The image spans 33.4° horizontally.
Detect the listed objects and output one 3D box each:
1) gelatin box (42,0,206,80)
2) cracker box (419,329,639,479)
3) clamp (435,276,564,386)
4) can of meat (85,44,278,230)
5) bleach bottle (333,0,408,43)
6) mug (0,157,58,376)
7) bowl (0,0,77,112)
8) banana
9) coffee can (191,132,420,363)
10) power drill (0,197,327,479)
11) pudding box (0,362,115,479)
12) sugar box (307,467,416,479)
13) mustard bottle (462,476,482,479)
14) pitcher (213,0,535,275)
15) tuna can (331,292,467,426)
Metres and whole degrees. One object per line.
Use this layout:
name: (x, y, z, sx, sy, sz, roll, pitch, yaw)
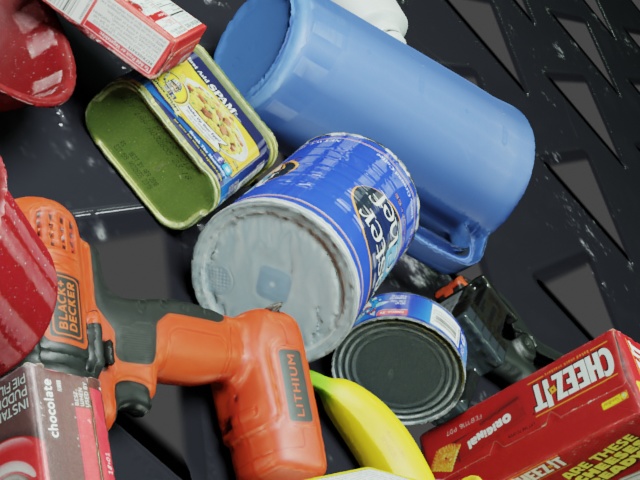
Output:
gelatin box: (-0.115, -0.132, 0.609, 0.089, 0.030, 0.073, 36, 18, -5)
cracker box: (0.199, 0.158, 0.740, 0.213, 0.164, 0.072, 31, 36, -37)
clamp: (0.166, 0.093, 0.885, 0.171, 0.039, 0.120, 53, 27, -4)
can of meat: (-0.086, -0.065, 0.662, 0.102, 0.058, 0.083, 51, 31, -6)
bleach bottle: (0.016, -0.240, 0.941, 0.102, 0.068, 0.251, 14, 39, -47)
mug: (-0.150, 0.018, 0.420, 0.117, 0.093, 0.081, 58, -9, 29)
bowl: (-0.198, -0.119, 0.534, 0.162, 0.055, 0.162, 50, 16, -21)
banana: (0.047, 0.163, 0.645, 0.069, 0.037, 0.198, -15, 71, -44)
coffee can: (-0.004, 0.001, 0.665, 0.103, 0.103, 0.140, 52, 29, -5)
power drill: (-0.080, 0.080, 0.520, 0.187, 0.057, 0.184, 24, 45, -44)
pudding box: (-0.119, 0.108, 0.375, 0.039, 0.114, 0.090, 23, 42, -48)
sugar box: (-0.017, 0.164, 0.501, 0.175, 0.048, 0.093, 7, 89, -51)
mustard bottle: (0.139, 0.227, 0.664, 0.191, 0.058, 0.096, 58, 30, -11)
pitcher: (0.040, -0.084, 0.801, 0.242, 0.145, 0.149, 26, 4, -36)
tuna can: (0.052, 0.076, 0.688, 0.086, 0.086, 0.033, 46, 29, -16)
